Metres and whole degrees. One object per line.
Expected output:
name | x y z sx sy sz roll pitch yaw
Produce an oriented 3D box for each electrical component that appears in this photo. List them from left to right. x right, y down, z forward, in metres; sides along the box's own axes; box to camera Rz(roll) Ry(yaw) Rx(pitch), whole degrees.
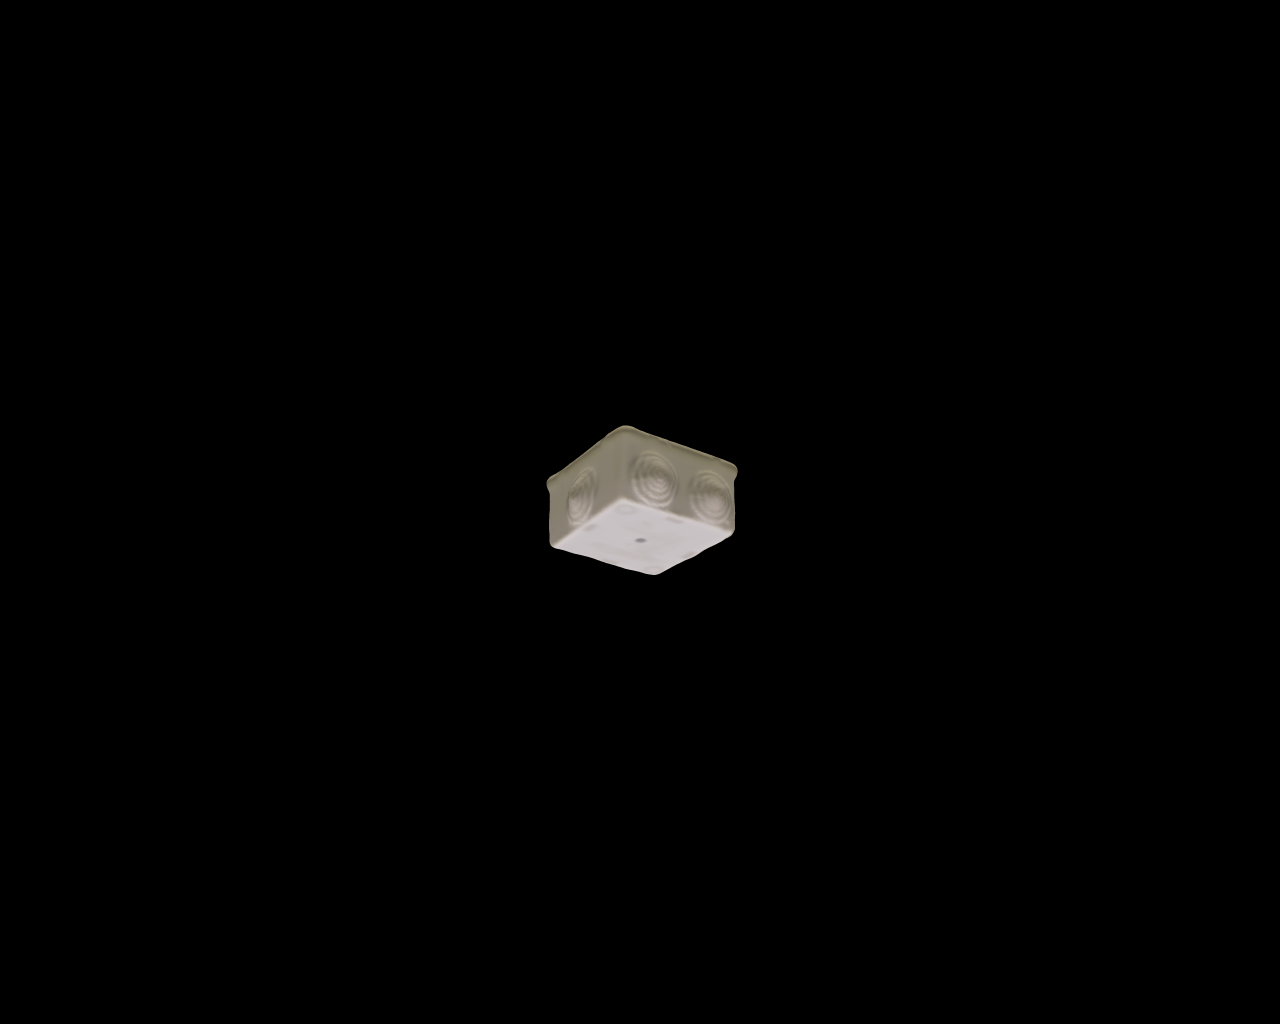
electrical component | 0.001 -0.003 0.650 0.100 0.048 0.099 18 -32 -31
